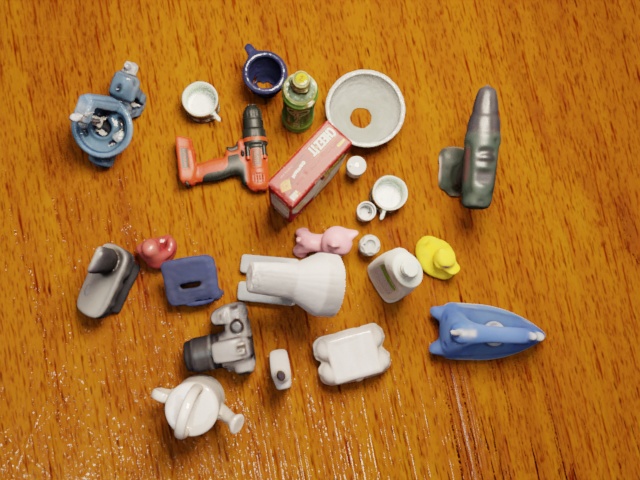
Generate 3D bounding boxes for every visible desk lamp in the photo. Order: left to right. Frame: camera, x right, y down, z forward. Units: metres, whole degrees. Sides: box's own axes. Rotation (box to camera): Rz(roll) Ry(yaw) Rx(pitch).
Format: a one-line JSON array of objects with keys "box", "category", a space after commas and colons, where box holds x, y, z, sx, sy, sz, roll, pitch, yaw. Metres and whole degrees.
[{"box": [-0.061, 0.082, 1.098, 0.203, 0.213, 0.118, 5, 84, -4], "category": "desk lamp"}]

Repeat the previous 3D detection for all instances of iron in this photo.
[{"box": [0.357, 0.189, 1.155, 0.258, 0.141, 0.119, 3, 84, -4], "category": "iron"}]

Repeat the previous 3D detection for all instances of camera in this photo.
[{"box": [-0.201, 0.203, 1.132, 0.137, 0.100, 0.143, -10, 85, -5], "category": "camera"}]

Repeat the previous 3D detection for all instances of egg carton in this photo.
[{"box": [0.065, 0.234, 1.165, 0.150, 0.069, 0.107, -15, 85, -6], "category": "egg carton"}]

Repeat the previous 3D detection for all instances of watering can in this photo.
[{"box": [-0.229, 0.314, 1.071, 0.173, 0.194, 0.101, -3, 84, -4], "category": "watering can"}]

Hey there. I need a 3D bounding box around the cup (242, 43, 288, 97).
[{"box": [-0.121, -0.345, 1.198, 0.092, 0.095, 0.118, -33, 87, -7], "category": "cup"}]

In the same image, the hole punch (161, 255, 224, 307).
[{"box": [-0.254, 0.082, 1.145, 0.108, 0.091, 0.101, -10, 85, -5], "category": "hole punch"}]

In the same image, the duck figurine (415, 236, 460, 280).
[{"box": [0.249, 0.034, 1.191, 0.077, 0.086, 0.104, -42, 88, -7], "category": "duck figurine"}]

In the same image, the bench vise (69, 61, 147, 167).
[{"box": [-0.421, -0.259, 1.103, 0.121, 0.219, 0.207, 4, 84, -4], "category": "bench vise"}]

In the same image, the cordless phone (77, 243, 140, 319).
[{"box": [-0.422, 0.076, 1.086, 0.094, 0.185, 0.148, 19, 83, -2], "category": "cordless phone"}]

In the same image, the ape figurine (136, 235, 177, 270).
[{"box": [-0.330, 0.020, 1.145, 0.078, 0.092, 0.076, 9, 83, -3], "category": "ape figurine"}]

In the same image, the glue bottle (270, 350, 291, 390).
[{"box": [-0.075, 0.255, 1.100, 0.037, 0.173, 0.078, -12, 85, -5], "category": "glue bottle"}]

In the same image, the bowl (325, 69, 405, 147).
[{"box": [0.093, -0.270, 1.216, 0.167, 0.074, 0.167, 0, 84, -4], "category": "bowl"}]

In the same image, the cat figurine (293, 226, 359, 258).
[{"box": [0.011, 0.004, 1.160, 0.128, 0.117, 0.067, 4, 84, -4], "category": "cat figurine"}]

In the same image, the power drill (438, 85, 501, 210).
[{"box": [0.302, -0.169, 1.154, 0.075, 0.208, 0.230, 2, 84, -4], "category": "power drill"}]
